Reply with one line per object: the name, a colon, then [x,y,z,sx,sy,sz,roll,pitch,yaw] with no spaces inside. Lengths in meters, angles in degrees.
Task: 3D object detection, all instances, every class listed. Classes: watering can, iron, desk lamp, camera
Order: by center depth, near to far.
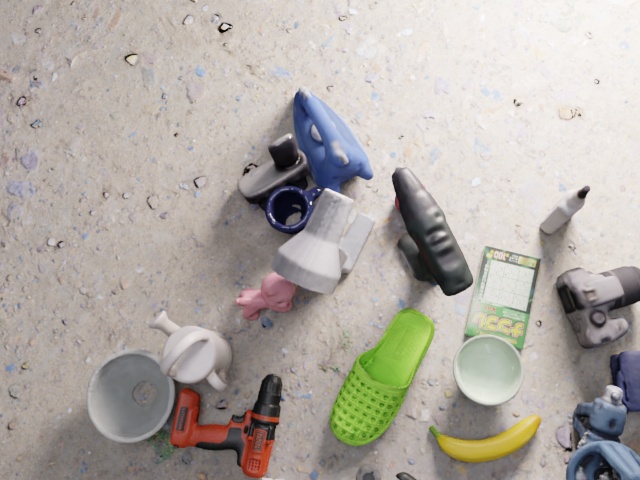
watering can: [-0.234,0.200,1.017,0.172,0.194,0.101,21,79,10]
camera: [0.515,0.107,1.018,0.137,0.101,0.143,-17,75,1]
desk lamp: [0.009,0.004,1.033,0.117,0.213,0.203,25,80,11]
iron: [0.003,-0.220,1.126,0.118,0.141,0.258,-29,75,-2]

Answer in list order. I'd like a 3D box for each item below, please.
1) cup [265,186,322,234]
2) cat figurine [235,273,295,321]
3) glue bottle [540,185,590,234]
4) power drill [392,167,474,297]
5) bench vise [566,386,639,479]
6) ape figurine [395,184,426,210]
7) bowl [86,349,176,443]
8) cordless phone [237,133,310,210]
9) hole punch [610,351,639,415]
cup: [-0.044,-0.056,1.114,0.118,0.095,0.091,-35,75,-4]
cat figurine: [-0.098,0.101,1.068,0.128,0.118,0.067,-17,75,1]
glue bottle: [0.449,-0.063,1.029,0.037,0.173,0.078,41,83,14]
power drill: [0.188,-0.002,1.020,0.075,0.208,0.229,-28,75,-2]
bench vise: [0.450,0.340,0.904,0.121,0.220,0.207,-6,75,4]
ape figurine: [0.182,-0.084,1.102,0.076,0.092,0.078,8,77,8]
bowl: [-0.339,0.289,1.067,0.167,0.075,0.167,-1,76,5]
cordless phone: [-0.097,-0.141,1.094,0.147,0.185,0.094,-34,75,-3]
hole punch: [0.564,0.245,0.984,0.101,0.091,0.108,-3,76,5]
